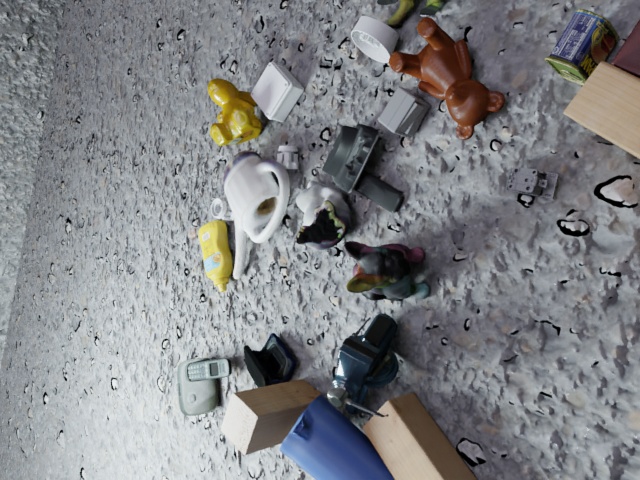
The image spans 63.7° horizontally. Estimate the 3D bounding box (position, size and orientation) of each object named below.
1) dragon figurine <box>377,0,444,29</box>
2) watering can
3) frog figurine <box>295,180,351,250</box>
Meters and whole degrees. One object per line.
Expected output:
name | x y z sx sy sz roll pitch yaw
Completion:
dragon figurine | 0.208 -0.575 1.020 0.408 0.121 0.246 -8 72 40
watering can | -0.184 -0.077 1.312 0.341 0.104 0.228 -55 52 34
frog figurine | 0.004 -0.058 1.157 0.162 0.122 0.135 -99 26 -63
